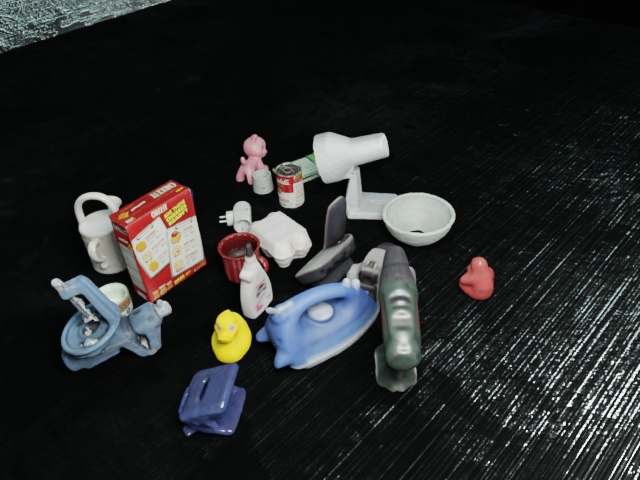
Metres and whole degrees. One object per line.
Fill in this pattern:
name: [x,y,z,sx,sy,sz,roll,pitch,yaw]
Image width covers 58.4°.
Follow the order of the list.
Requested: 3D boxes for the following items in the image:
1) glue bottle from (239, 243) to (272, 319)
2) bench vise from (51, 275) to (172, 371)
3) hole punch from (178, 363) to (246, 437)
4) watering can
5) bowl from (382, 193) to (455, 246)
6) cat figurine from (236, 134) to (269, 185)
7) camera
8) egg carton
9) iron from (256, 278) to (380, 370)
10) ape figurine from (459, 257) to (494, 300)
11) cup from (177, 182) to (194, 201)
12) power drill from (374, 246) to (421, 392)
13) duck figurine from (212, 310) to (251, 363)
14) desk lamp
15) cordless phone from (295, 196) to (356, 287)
glue bottle: [-0.135,0.076,1.154,0.037,0.173,0.078,15,43,22]
bench vise: [-0.396,0.132,1.068,0.208,0.220,0.121,-29,45,-28]
hole punch: [-0.188,0.271,0.982,0.101,0.091,0.108,2,39,8]
watering can: [-0.490,-0.031,1.296,0.101,0.194,0.172,-16,40,-14]
bowl: [0.229,-0.037,1.342,0.167,0.075,0.167,-2,39,2]
cat figurine: [-0.188,-0.235,1.585,0.067,0.118,0.128,11,41,18]
camera: [0.141,0.063,1.205,0.142,0.101,0.137,14,42,21]
egg carton: [-0.094,-0.004,1.331,0.107,0.069,0.149,-31,46,-29]
iron: [0.007,0.136,1.094,0.259,0.142,0.118,-23,43,-22]
ape figurine: [0.328,0.073,1.186,0.078,0.092,0.076,-7,39,-4]
cup: [-0.354,-0.082,1.428,0.092,0.095,0.117,-9,39,-7]
power drill: [0.135,0.154,1.008,0.075,0.209,0.229,-2,39,2]
duck figurine: [-0.175,0.173,1.107,0.077,0.086,0.104,0,39,4]
desk lamp: [0.090,-0.164,1.400,0.203,0.214,0.118,2,39,7]
cordless phone: [0.011,0.004,1.221,0.093,0.185,0.148,21,45,27]
